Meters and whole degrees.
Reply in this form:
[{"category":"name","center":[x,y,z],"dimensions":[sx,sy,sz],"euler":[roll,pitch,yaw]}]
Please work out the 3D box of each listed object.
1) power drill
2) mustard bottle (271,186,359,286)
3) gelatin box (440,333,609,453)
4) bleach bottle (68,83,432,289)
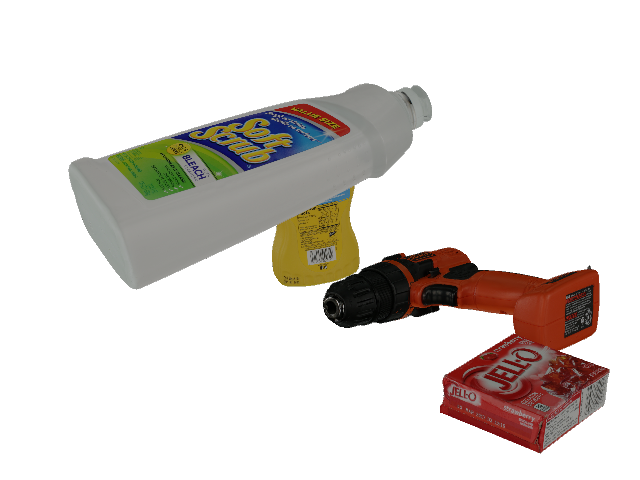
[{"category":"power drill","center":[0.119,0.047,0.883],"dimensions":[0.188,0.057,0.184],"euler":[10,17,40]},{"category":"mustard bottle","center":[-0.010,-0.048,1.162],"dimensions":[0.096,0.192,0.058],"euler":[-10,25,-13]},{"category":"gelatin box","center":[0.131,0.095,0.682],"dimensions":[0.073,0.030,0.089],"euler":[19,26,37]},{"category":"bleach bottle","center":[-0.038,-0.056,0.740],"dimensions":[0.250,0.068,0.103],"euler":[-25,42,-20]}]
